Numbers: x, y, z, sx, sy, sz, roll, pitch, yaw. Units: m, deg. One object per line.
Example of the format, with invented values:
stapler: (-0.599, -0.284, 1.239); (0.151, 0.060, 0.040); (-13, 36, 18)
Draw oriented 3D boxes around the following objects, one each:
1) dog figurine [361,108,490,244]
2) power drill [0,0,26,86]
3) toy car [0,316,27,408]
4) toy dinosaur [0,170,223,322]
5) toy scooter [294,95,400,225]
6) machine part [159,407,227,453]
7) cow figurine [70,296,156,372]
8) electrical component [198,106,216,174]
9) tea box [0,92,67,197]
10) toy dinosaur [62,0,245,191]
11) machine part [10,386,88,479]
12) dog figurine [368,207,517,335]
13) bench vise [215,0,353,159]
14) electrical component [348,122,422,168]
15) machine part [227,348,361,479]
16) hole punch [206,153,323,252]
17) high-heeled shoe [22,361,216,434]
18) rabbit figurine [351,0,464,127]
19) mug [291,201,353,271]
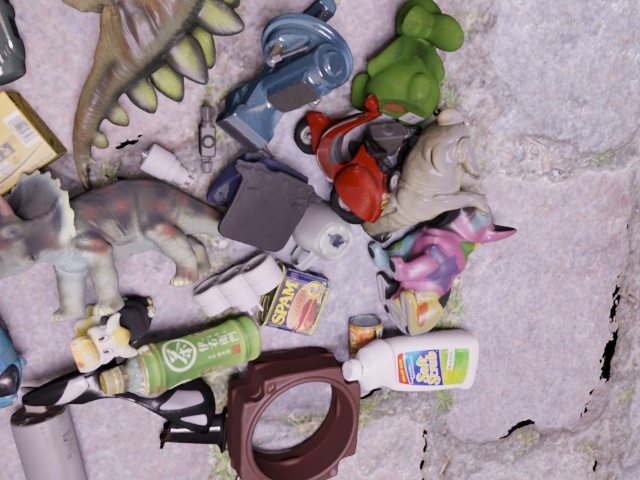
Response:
dog figurine: (0.130, -0.089, 0.773); (0.191, 0.121, 0.172); (-14, 111, 17)
power drill: (-0.467, -0.275, 0.615); (0.207, 0.086, 0.231); (-26, 112, -15)
toy car: (-0.456, 0.142, 0.702); (0.109, 0.103, 0.161); (-10, 117, -10)
toy dinosaur: (-0.250, -0.016, 0.698); (0.405, 0.131, 0.192); (-22, 101, -41)
toy scooter: (0.051, -0.119, 0.740); (0.135, 0.075, 0.184); (-36, 82, 33)
machine part: (-0.183, 0.304, 0.853); (0.139, 0.039, 0.084); (1, 112, -17)
cow figurine: (-0.268, 0.122, 0.714); (0.098, 0.167, 0.068); (-19, 103, -8)
electrical component: (-0.154, -0.136, 0.734); (0.021, 0.063, 0.094); (-1, 105, -15)
tea box: (-0.422, -0.098, 0.670); (0.170, 0.068, 0.098); (-34, 109, -3)
toy dinosaur: (-0.213, -0.273, 0.666); (0.198, 0.105, 0.471); (34, 101, -24)
machine part: (-0.388, 0.320, 0.780); (0.079, 0.079, 0.243); (-9, 105, -13)
dog figurine: (0.202, 0.033, 0.853); (0.219, 0.109, 0.191); (-20, 107, -12)
bench vise: (-0.036, -0.232, 0.704); (0.129, 0.224, 0.240); (32, 64, -23)
electrical component: (0.096, -0.137, 0.802); (0.102, 0.078, 0.045); (-6, 75, -19)
machine part: (-0.039, 0.281, 0.842); (0.201, 0.087, 0.200); (-3, 105, -24)
hole punch: (-0.083, -0.060, 0.738); (0.142, 0.092, 0.115); (22, 111, -34)
high-heeled shoe: (-0.276, 0.242, 0.769); (0.249, 0.086, 0.145); (-12, 87, -27)
rabbit figurine: (0.123, -0.263, 0.745); (0.121, 0.159, 0.170); (13, 85, -8)
mug: (-0.002, -0.002, 0.786); (0.080, 0.107, 0.109); (43, 88, -19)
